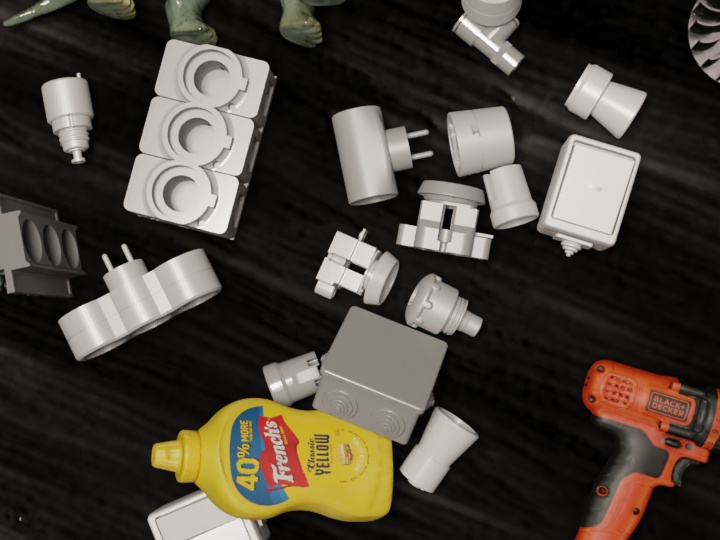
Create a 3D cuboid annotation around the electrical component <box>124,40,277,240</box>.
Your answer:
[{"bbox_3d":[-0.135,-0.110,0.919,0.089,0.061,0.150,14,87,4],"label":"electrical component"}]

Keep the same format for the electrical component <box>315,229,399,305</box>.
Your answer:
[{"bbox_3d":[0.000,0.000,0.914,0.055,0.048,0.066,24,88,12],"label":"electrical component"}]

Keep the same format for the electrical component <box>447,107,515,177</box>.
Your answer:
[{"bbox_3d":[0.102,-0.110,0.911,0.047,0.055,0.055,-10,86,-1],"label":"electrical component"}]

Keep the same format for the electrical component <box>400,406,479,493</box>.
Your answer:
[{"bbox_3d":[0.064,0.153,0.902,0.044,0.044,0.065,35,93,5],"label":"electrical component"}]

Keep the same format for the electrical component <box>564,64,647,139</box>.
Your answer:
[{"bbox_3d":[0.208,-0.144,0.912,0.055,0.045,0.045,31,88,5],"label":"electrical component"}]

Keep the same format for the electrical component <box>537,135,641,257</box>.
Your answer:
[{"bbox_3d":[0.189,-0.058,0.899,0.062,0.061,0.096,17,87,4],"label":"electrical component"}]

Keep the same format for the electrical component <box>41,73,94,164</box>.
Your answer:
[{"bbox_3d":[-0.252,-0.132,0.937,0.040,0.040,0.078,-12,86,2],"label":"electrical component"}]

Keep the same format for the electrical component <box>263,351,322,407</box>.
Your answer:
[{"bbox_3d":[-0.055,0.093,0.913,0.046,0.040,0.040,-21,85,-4],"label":"electrical component"}]

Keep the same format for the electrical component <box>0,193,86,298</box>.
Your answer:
[{"bbox_3d":[-0.282,-0.015,0.891,0.063,0.121,0.078,-12,86,5],"label":"electrical component"}]

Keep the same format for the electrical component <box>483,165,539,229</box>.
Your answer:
[{"bbox_3d":[0.127,-0.062,0.914,0.040,0.040,0.046,-15,81,2],"label":"electrical component"}]

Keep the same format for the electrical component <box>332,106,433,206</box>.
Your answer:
[{"bbox_3d":[0.022,-0.101,0.919,0.079,0.043,0.077,-12,86,2],"label":"electrical component"}]

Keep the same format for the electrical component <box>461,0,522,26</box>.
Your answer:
[{"bbox_3d":[0.127,-0.280,0.896,0.052,0.073,0.138,21,75,9],"label":"electrical component"}]

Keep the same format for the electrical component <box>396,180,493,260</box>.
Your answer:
[{"bbox_3d":[0.074,-0.043,0.906,0.078,0.058,0.057,10,90,4],"label":"electrical component"}]

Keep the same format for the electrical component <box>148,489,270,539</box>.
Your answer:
[{"bbox_3d":[-0.120,0.212,0.897,0.096,0.061,0.061,-23,85,1],"label":"electrical component"}]

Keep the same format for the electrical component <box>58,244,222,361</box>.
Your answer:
[{"bbox_3d":[-0.195,0.015,0.919,0.138,0.052,0.073,-27,85,1],"label":"electrical component"}]

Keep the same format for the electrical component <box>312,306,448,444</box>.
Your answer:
[{"bbox_3d":[0.016,0.087,0.883,0.100,0.099,0.048,22,128,4],"label":"electrical component"}]

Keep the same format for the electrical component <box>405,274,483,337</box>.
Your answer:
[{"bbox_3d":[0.073,0.035,0.908,0.062,0.048,0.048,27,88,-4],"label":"electrical component"}]
